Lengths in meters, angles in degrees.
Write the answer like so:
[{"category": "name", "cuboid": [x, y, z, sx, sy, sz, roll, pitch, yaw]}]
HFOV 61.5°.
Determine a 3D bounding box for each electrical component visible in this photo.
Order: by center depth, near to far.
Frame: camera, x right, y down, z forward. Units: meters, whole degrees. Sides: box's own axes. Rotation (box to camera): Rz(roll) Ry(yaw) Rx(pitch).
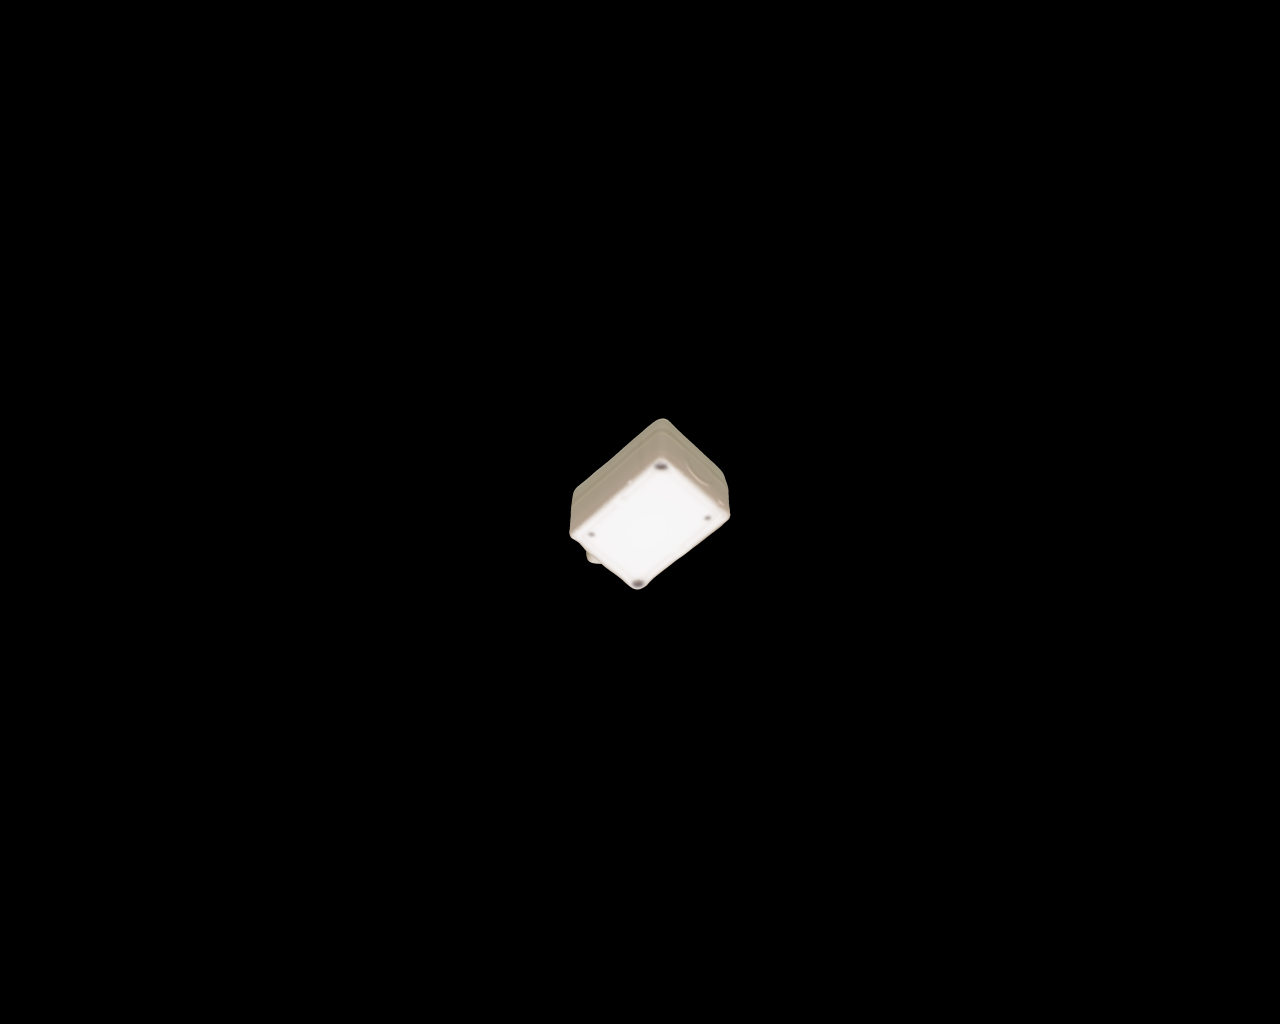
[{"category": "electrical component", "cuboid": [0.001, -0.003, 0.650, 0.096, 0.061, 0.061, -39, 24, 22]}]
